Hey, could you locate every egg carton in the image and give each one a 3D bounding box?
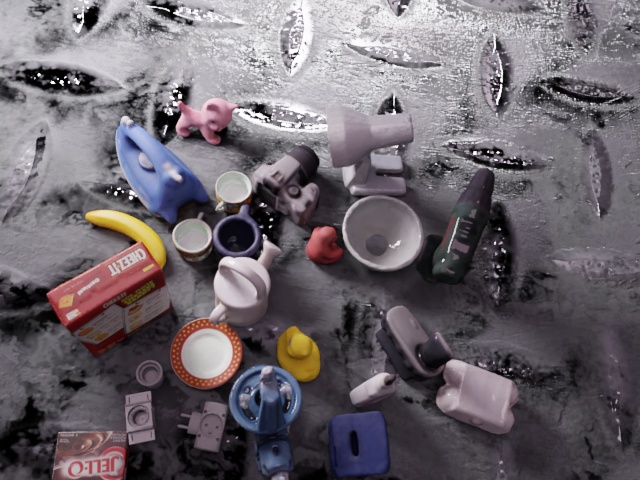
[{"bbox_3d":[0.293,0.294,1.068,0.150,0.069,0.107,20,65,0],"label":"egg carton"}]

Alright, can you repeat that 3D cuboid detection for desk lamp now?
[{"bbox_3d":[0.098,-0.186,1.168,0.203,0.213,0.118,0,66,-9],"label":"desk lamp"}]

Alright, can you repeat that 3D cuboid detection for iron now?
[{"bbox_3d":[-0.335,-0.164,1.128,0.119,0.141,0.258,-38,77,-22],"label":"iron"}]

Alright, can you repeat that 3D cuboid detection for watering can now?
[{"bbox_3d":[-0.136,0.075,1.026,0.101,0.194,0.173,16,65,-2],"label":"watering can"}]

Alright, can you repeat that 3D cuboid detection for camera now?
[{"bbox_3d":[-0.049,-0.128,1.181,0.143,0.101,0.137,38,66,8],"label":"camera"}]

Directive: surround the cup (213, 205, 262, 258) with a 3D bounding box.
[{"bbox_3d":[-0.158,-0.002,1.111,0.091,0.095,0.118,12,65,-4],"label":"cup"}]

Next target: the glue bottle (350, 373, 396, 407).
[{"bbox_3d":[0.103,0.256,0.997,0.078,0.173,0.037,-18,70,-16],"label":"glue bottle"}]

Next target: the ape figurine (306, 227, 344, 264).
[{"bbox_3d":[0.010,0.004,1.138,0.076,0.092,0.077,-18,70,-16],"label":"ape figurine"}]

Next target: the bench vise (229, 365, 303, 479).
[{"bbox_3d":[-0.069,0.288,0.929,0.122,0.219,0.207,-26,73,-18],"label":"bench vise"}]

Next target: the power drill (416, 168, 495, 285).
[{"bbox_3d":[0.262,-0.006,1.118,0.075,0.208,0.230,22,65,1],"label":"power drill"}]

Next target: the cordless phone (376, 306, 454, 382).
[{"bbox_3d":[0.182,0.176,1.039,0.094,0.185,0.147,-31,74,-20],"label":"cordless phone"}]

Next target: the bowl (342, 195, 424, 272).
[{"bbox_3d":[0.122,-0.003,1.168,0.167,0.074,0.167,3,66,-8],"label":"bowl"}]

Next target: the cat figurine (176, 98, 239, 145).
[{"bbox_3d":[-0.237,-0.263,1.200,0.128,0.117,0.067,13,65,-3],"label":"cat figurine"}]

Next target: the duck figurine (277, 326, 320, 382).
[{"bbox_3d":[-0.036,0.205,1.045,0.078,0.086,0.104,-23,72,-18],"label":"duck figurine"}]

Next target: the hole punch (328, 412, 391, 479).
[{"bbox_3d":[0.065,0.357,0.992,0.101,0.091,0.108,-1,67,-9],"label":"hole punch"}]
